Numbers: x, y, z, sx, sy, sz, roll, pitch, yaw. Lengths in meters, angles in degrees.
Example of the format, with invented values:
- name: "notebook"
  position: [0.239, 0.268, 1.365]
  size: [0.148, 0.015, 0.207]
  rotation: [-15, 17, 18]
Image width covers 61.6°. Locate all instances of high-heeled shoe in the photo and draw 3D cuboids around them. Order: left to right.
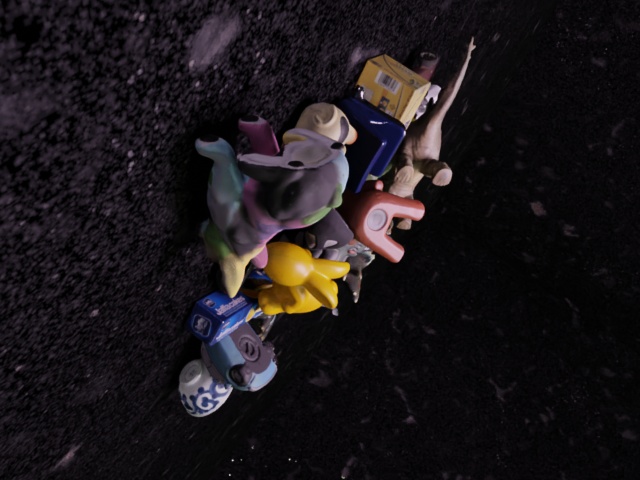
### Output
- name: "high-heeled shoe"
  position: [-0.002, -0.003, 0.962]
  size: [0.086, 0.145, 0.248]
  rotation: [-56, 165, -14]

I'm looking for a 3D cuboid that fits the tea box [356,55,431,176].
- name: "tea box"
  position: [0.096, -0.205, 0.891]
  size: [0.068, 0.098, 0.169]
  rotation: [-39, 163, -48]

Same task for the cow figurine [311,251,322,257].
- name: "cow figurine"
  position: [-0.014, 0.035, 1.223]
  size: [0.167, 0.068, 0.098]
  rotation: [-41, 157, -57]

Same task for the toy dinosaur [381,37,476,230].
- name: "toy dinosaur"
  position: [0.197, -0.182, 1.115]
  size: [0.199, 0.105, 0.471]
  rotation: [-89, -157, -43]

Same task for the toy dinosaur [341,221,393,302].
- name: "toy dinosaur"
  position: [0.137, -0.038, 1.470]
  size: [0.404, 0.131, 0.192]
  rotation: [-61, 178, -8]

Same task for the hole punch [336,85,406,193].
- name: "hole punch"
  position: [0.055, -0.150, 0.841]
  size: [0.092, 0.116, 0.142]
  rotation: [-48, 168, -47]

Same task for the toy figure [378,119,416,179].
- name: "toy figure"
  position: [0.189, -0.208, 1.288]
  size: [0.180, 0.082, 0.089]
  rotation: [-61, 178, 15]

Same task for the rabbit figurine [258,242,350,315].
- name: "rabbit figurine"
  position: [-0.040, 0.063, 0.887]
  size: [0.173, 0.163, 0.122]
  rotation: [64, 44, -60]

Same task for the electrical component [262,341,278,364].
- name: "electrical component"
  position: [-0.173, 0.257, 1.140]
  size: [0.134, 0.058, 0.115]
  rotation: [-17, 168, 18]

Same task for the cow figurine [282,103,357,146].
- name: "cow figurine"
  position: [-0.030, -0.101, 0.739]
  size: [0.195, 0.086, 0.127]
  rotation: [-57, 166, -1]

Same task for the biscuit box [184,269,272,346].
- name: "biscuit box"
  position: [-0.149, 0.114, 0.946]
  size: [0.059, 0.063, 0.202]
  rotation: [-60, 167, 24]

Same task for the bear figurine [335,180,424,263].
- name: "bear figurine"
  position: [0.070, -0.055, 0.956]
  size: [0.120, 0.132, 0.196]
  rotation: [-66, -153, 7]

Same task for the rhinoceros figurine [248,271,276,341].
- name: "rhinoceros figurine"
  position: [-0.112, 0.134, 1.119]
  size: [0.112, 0.073, 0.190]
  rotation: [-44, 166, -32]

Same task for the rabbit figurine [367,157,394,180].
- name: "rabbit figurine"
  position: [0.076, -0.117, 1.101]
  size: [0.170, 0.121, 0.159]
  rotation: [-66, 179, -69]

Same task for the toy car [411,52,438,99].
- name: "toy car"
  position: [0.150, -0.279, 0.992]
  size: [0.202, 0.053, 0.089]
  rotation: [-42, 153, -30]

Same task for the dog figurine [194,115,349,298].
- name: "dog figurine"
  position: [-0.065, -0.024, 0.626]
  size: [0.108, 0.192, 0.219]
  rotation: [-50, 154, -46]

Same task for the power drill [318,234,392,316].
- name: "power drill"
  position: [0.042, 0.054, 1.153]
  size: [0.232, 0.086, 0.207]
  rotation: [20, 100, -37]

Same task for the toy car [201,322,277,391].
- name: "toy car"
  position: [-0.164, 0.209, 0.980]
  size: [0.103, 0.161, 0.109]
  rotation: [-38, 178, 26]
